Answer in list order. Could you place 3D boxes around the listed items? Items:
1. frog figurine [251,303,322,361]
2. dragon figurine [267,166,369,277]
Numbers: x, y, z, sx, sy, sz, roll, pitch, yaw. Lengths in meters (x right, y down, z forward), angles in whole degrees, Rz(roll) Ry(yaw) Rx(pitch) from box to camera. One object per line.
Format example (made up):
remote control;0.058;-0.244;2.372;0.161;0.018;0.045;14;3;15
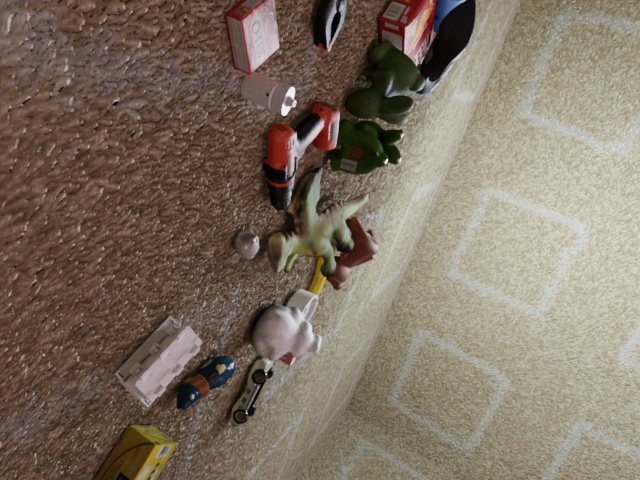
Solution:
frog figurine;-0.080;0.230;1.228;0.140;0.160;0.120;-54;158;-27
dragon figurine;0.004;-0.059;1.181;0.418;0.123;0.237;-53;151;-35
